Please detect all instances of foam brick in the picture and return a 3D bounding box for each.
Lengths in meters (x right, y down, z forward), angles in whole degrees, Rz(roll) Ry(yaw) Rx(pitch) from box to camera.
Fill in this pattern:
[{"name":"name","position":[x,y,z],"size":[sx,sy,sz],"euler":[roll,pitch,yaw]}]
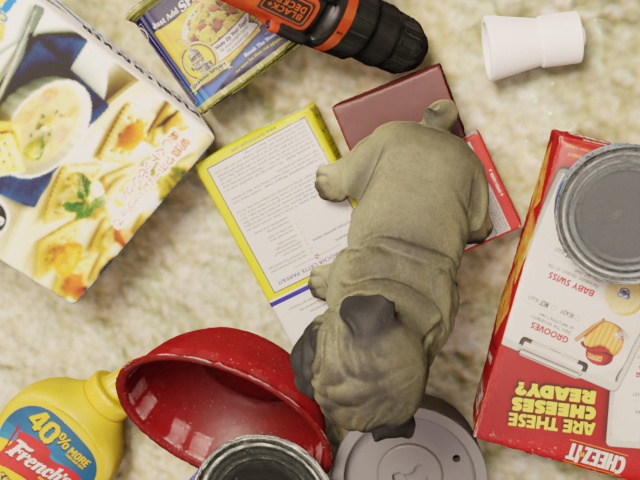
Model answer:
[{"name":"foam brick","position":[0.055,-0.083,0.730],"size":[0.078,0.051,0.053],"euler":[-20,98,9]}]

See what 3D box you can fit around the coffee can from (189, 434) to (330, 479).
[{"name":"coffee can","position":[-0.060,0.207,0.737],"size":[0.103,0.102,0.140],"euler":[37,142,-1]}]

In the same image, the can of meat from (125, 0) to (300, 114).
[{"name":"can of meat","position":[-0.066,-0.148,0.731],"size":[0.102,0.057,0.084],"euler":[-34,96,11]}]

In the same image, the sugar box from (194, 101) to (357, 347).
[{"name":"sugar box","position":[-0.005,0.001,0.756],"size":[0.093,0.048,0.176],"euler":[-26,100,11]}]

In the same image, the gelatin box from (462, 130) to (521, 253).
[{"name":"gelatin box","position":[0.086,-0.026,0.748],"size":[0.089,0.030,0.073],"euler":[-25,98,11]}]

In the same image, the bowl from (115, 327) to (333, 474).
[{"name":"bowl","position":[-0.060,0.111,0.754],"size":[0.162,0.055,0.162],"euler":[15,142,12]}]

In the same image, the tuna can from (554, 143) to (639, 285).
[{"name":"tuna can","position":[0.188,-0.017,0.661],"size":[0.086,0.033,0.086],"euler":[2,100,10]}]

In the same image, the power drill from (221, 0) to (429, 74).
[{"name":"power drill","position":[0.032,-0.196,0.644],"size":[0.184,0.057,0.188],"euler":[17,124,-33]}]

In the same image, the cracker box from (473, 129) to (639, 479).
[{"name":"cracker box","position":[0.209,0.048,0.725],"size":[0.164,0.072,0.214],"euler":[15,103,5]}]

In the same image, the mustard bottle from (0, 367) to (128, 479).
[{"name":"mustard bottle","position":[-0.205,0.160,0.802],"size":[0.192,0.058,0.096],"euler":[-42,93,11]}]
